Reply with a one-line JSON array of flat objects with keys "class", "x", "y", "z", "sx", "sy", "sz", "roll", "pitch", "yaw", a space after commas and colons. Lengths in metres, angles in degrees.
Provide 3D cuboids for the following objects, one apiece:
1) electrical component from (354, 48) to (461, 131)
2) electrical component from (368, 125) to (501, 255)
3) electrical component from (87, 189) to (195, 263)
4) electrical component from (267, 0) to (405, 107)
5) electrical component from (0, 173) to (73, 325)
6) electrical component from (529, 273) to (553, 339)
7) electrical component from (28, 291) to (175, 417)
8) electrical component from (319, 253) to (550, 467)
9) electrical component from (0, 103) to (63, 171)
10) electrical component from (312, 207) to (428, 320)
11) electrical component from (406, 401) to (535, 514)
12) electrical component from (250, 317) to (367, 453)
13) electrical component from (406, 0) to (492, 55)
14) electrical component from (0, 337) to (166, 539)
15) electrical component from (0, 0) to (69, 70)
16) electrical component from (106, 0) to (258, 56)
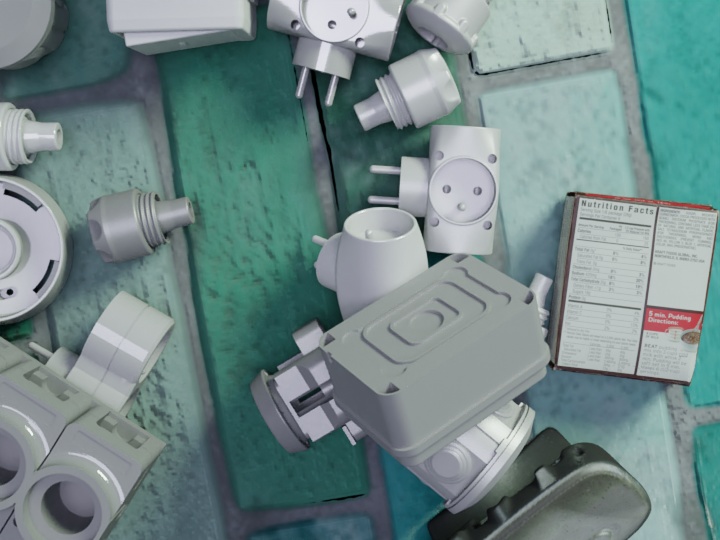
[{"class": "electrical component", "x": 0.027, "y": -0.106, "z": 0.660, "sx": 0.062, "sy": 0.043, "sz": 0.043, "roll": -25, "pitch": 94, "yaw": 6}, {"class": "electrical component", "x": 0.045, "y": -0.050, "z": 0.664, "sx": 0.079, "sy": 0.044, "sz": 0.077, "roll": 4, "pitch": 96, "yaw": 2}, {"class": "electrical component", "x": -0.136, "y": -0.030, "z": 0.674, "sx": 0.062, "sy": 0.043, "sz": 0.043, "roll": -13, "pitch": 95, "yaw": 2}, {"class": "electrical component", "x": -0.019, "y": -0.141, "z": 0.658, "sx": 0.077, "sy": 0.044, "sz": 0.079, "roll": 15, "pitch": 98, "yaw": 1}, {"class": "electrical component", "x": -0.234, "y": -0.013, "z": 0.681, "sx": 0.099, "sy": 0.064, "sz": 0.099, "roll": 0, "pitch": 92, "yaw": -11}, {"class": "electrical component", "x": 0.103, "y": 0.031, "z": 0.674, "sx": 0.035, "sy": 0.035, "sz": 0.061, "roll": 25, "pitch": 93, "yaw": 0}, {"class": "electrical component", "x": -0.182, "y": 0.073, "z": 0.681, "sx": 0.074, "sy": 0.052, "sz": 0.138, "roll": 30, "pitch": 96, "yaw": -1}, {"class": "electrical component", "x": 0.044, "y": 0.050, "z": 0.616, "sx": 0.113, "sy": 0.078, "sz": 0.057, "roll": -31, "pitch": 127, "yaw": -20}, {"class": "electrical component", "x": -0.219, "y": -0.083, "z": 0.672, "sx": 0.062, "sy": 0.043, "sz": 0.043, "roll": 0, "pitch": 95, "yaw": 1}, {"class": "electrical component", "x": 0.000, "y": 0.000, "z": 0.664, "sx": 0.079, "sy": 0.043, "sz": 0.077, "roll": 22, "pitch": 128, "yaw": 36}, {"class": "electrical component", "x": 0.066, "y": 0.105, "z": 0.661, "sx": 0.051, "sy": 0.080, "sz": 0.080, "roll": 39, "pitch": 96, "yaw": 4}, {"class": "electrical component", "x": -0.031, "y": 0.078, "z": 0.673, "sx": 0.057, "sy": 0.058, "sz": 0.078, "roll": -31, "pitch": 94, "yaw": 2}, {"class": "electrical component", "x": 0.061, "y": -0.166, "z": 0.654, "sx": 0.048, "sy": 0.048, "sz": 0.062, "roll": 34, "pitch": 87, "yaw": -1}, {"class": "electrical component", "x": -0.205, "y": 0.104, "z": 0.626, "sx": 0.150, "sy": 0.061, "sz": 0.089, "roll": 33, "pitch": 97, "yaw": 0}, {"class": "electrical component", "x": -0.223, "y": -0.162, "z": 0.661, "sx": 0.080, "sy": 0.051, "sz": 0.080, "roll": 0, "pitch": 95, "yaw": 2}, {"class": "electrical component", "x": -0.100, "y": -0.164, "z": 0.650, "sx": 0.096, "sy": 0.061, "sz": 0.061, "roll": -1, "pitch": 95, "yaw": 2}]
